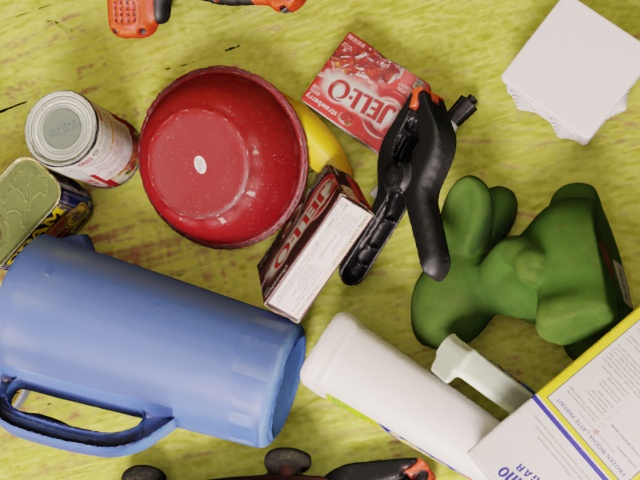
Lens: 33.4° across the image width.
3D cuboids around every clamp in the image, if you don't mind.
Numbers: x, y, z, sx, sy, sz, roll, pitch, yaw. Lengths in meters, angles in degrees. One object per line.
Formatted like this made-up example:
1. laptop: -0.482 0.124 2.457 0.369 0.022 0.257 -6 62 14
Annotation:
1. clamp: 0.007 0.253 0.857 0.210 0.036 0.165 -30 52 2
2. clamp: 0.065 -0.038 0.869 0.120 0.039 0.171 -14 58 44

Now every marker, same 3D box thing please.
1. marker: 0.090 -0.078 0.912 0.020 0.020 0.121 44 93 13

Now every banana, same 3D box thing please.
1. banana: -0.056 -0.105 0.939 0.198 0.037 0.070 17 106 15

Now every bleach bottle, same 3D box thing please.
1. bleach bottle: 0.108 0.152 0.836 0.251 0.102 0.068 31 83 14

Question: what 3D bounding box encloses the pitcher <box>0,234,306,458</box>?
1. pitcher: -0.143 0.097 0.881 0.243 0.145 0.149 15 100 10

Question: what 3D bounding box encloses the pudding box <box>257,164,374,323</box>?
1. pudding box: -0.006 0.001 0.876 0.039 0.090 0.113 29 103 -15

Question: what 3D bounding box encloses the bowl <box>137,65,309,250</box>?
1. bowl: -0.094 -0.067 0.908 0.162 0.055 0.162 3 100 17

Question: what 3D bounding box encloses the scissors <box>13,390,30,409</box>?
1. scissors: -0.345 0.169 0.972 0.202 0.016 0.096 -43 75 4

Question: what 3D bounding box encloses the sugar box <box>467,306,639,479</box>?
1. sugar box: 0.201 0.131 0.754 0.176 0.048 0.093 -41 67 7

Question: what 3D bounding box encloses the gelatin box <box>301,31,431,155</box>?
1. gelatin box: 0.040 -0.125 0.923 0.089 0.030 0.073 36 91 14

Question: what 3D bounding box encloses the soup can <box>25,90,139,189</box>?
1. soup can: -0.205 -0.086 0.931 0.068 0.102 0.068 -2 83 12

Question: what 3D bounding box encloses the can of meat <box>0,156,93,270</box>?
1. can of meat: -0.257 -0.018 0.943 0.057 0.084 0.102 43 93 13

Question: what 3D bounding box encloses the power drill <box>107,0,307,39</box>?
1. power drill: -0.104 -0.270 0.936 0.188 0.057 0.184 3 106 13
